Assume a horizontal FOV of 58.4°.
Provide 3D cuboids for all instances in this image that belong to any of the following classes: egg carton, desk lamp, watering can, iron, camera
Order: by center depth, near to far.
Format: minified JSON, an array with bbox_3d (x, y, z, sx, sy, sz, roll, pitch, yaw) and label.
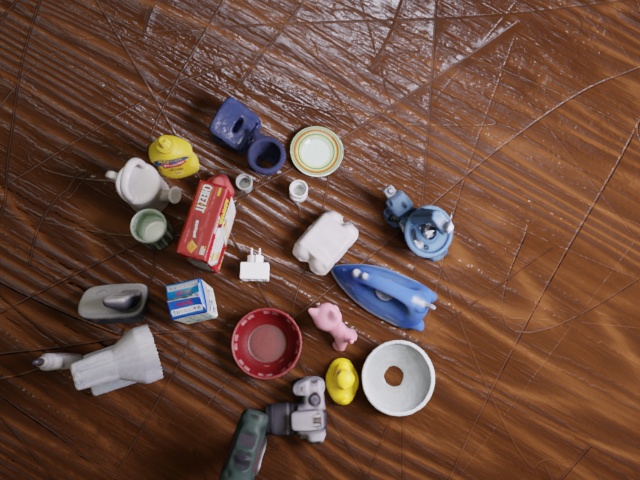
[{"bbox_3d":[-0.423,0.264,1.214,0.203,0.213,0.118,-19,81,-6],"label":"desk lamp"},{"bbox_3d":[-0.055,0.380,1.270,0.137,0.101,0.143,-2,80,-4],"label":"camera"},{"bbox_3d":[-0.400,-0.125,1.297,0.173,0.194,0.101,-3,79,-4],"label":"watering can"},{"bbox_3d":[0.144,0.112,1.311,0.258,0.141,0.119,25,79,2],"label":"iron"},{"bbox_3d":[0.012,0.005,1.360,0.107,0.069,0.150,40,80,4],"label":"egg carton"}]

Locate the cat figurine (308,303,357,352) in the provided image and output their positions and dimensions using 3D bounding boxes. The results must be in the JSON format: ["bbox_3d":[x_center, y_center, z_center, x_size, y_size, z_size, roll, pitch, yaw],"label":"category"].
[{"bbox_3d":[0.031,0.192,1.302,0.067,0.117,0.128,-42,84,-9],"label":"cat figurine"}]

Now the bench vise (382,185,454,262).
[{"bbox_3d":[0.220,-0.041,1.304,0.207,0.219,0.121,30,79,3],"label":"bench vise"}]

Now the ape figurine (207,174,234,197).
[{"bbox_3d":[-0.241,-0.126,1.359,0.078,0.092,0.076,21,79,1],"label":"ape figurine"}]

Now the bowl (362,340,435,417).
[{"bbox_3d":[0.173,0.314,1.309,0.167,0.074,0.167,1,79,-3],"label":"bowl"}]

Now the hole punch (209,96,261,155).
[{"bbox_3d":[-0.203,-0.278,1.390,0.101,0.091,0.109,28,79,2],"label":"hole punch"}]

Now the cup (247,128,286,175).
[{"bbox_3d":[-0.133,-0.203,1.378,0.092,0.095,0.118,-24,81,-7],"label":"cup"}]

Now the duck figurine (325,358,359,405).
[{"bbox_3d":[0.053,0.321,1.295,0.077,0.086,0.104,-1,79,-3],"label":"duck figurine"}]

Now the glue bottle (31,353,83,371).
[{"bbox_3d":[-0.572,0.261,1.226,0.078,0.173,0.037,0,79,-3],"label":"glue bottle"}]

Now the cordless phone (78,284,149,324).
[{"bbox_3d":[-0.462,0.134,1.250,0.147,0.185,0.094,-6,80,-4],"label":"cordless phone"}]

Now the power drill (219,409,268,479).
[{"bbox_3d":[-0.161,0.467,1.193,0.075,0.208,0.230,15,79,0],"label":"power drill"}]
